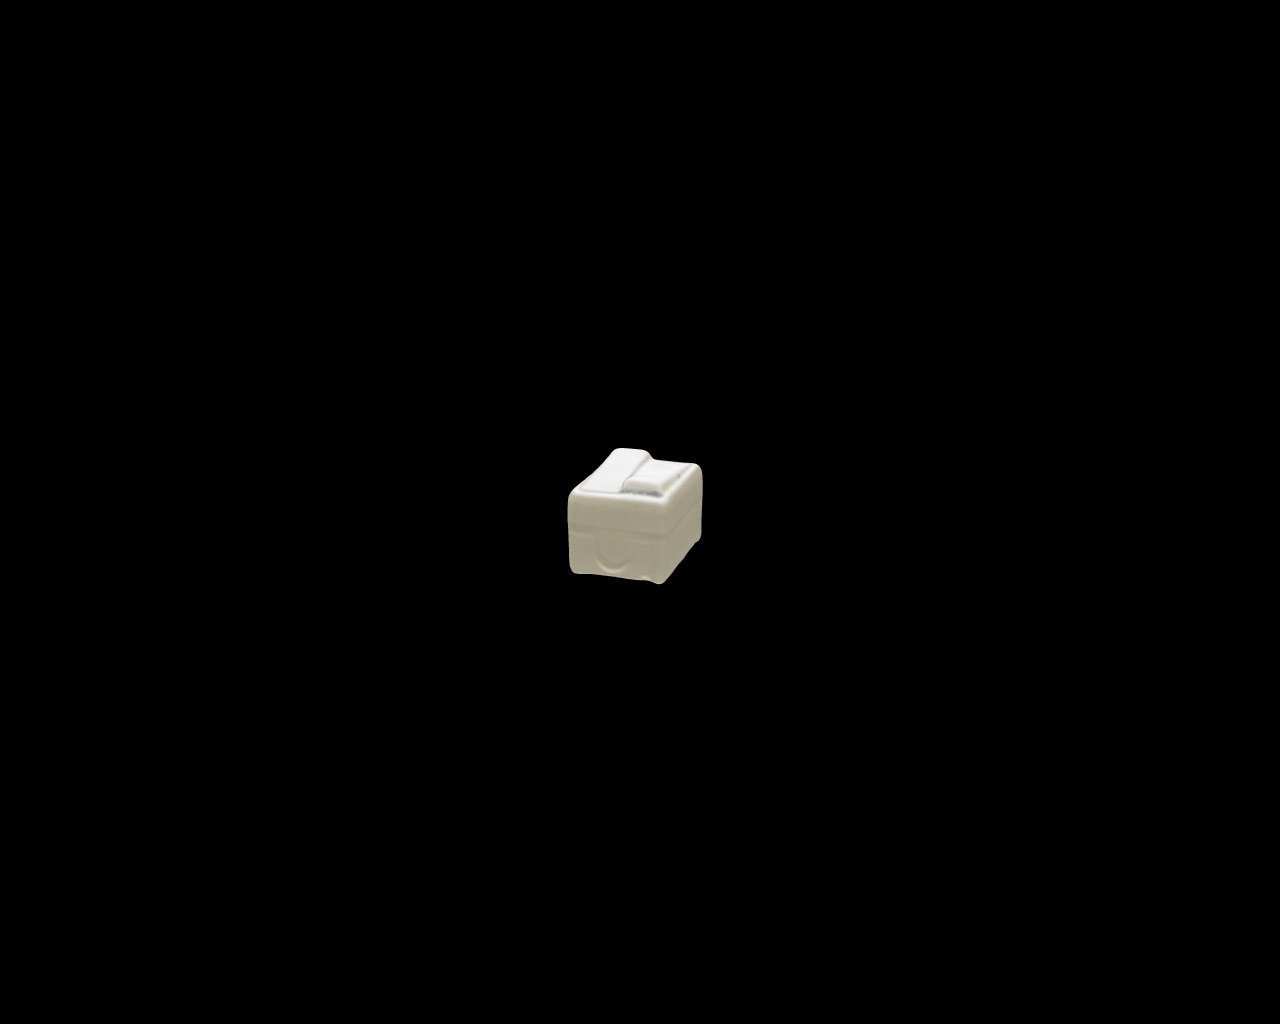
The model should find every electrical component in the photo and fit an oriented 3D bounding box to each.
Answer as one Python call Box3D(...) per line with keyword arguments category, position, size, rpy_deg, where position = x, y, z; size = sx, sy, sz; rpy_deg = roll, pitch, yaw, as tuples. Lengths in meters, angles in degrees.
Box3D(category="electrical component", position=(0.001, -0.003, 0.650), size=(0.062, 0.061, 0.096), rpy_deg=(7, 22, 18))
